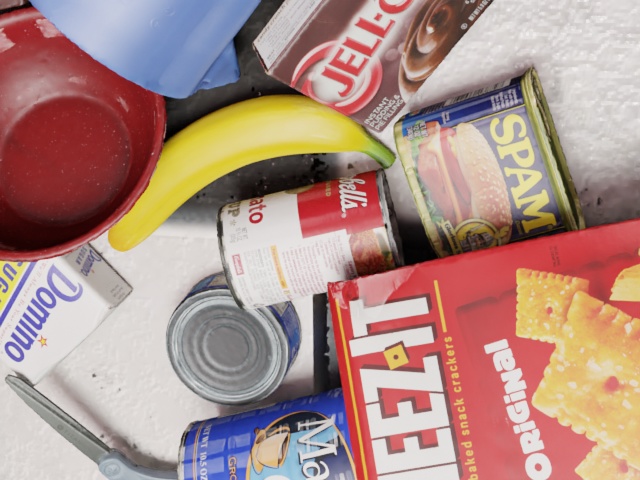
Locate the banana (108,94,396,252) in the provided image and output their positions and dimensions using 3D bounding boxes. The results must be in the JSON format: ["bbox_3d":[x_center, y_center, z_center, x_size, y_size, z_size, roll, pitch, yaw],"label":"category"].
[{"bbox_3d":[-0.056,-0.047,0.662,0.198,0.037,0.069,-16,104,17],"label":"banana"}]

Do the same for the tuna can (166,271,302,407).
[{"bbox_3d":[-0.057,0.066,0.702,0.086,0.033,0.086,4,108,11],"label":"tuna can"}]

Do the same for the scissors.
[{"bbox_3d":[-0.122,0.153,0.738,0.096,0.016,0.201,-25,112,12],"label":"scissors"}]

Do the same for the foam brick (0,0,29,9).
[{"bbox_3d":[-0.199,-0.178,0.643,0.053,0.051,0.078,-8,106,15],"label":"foam brick"}]

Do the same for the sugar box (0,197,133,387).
[{"bbox_3d":[-0.221,0.006,0.712,0.176,0.048,0.093,46,112,-4],"label":"sugar box"}]

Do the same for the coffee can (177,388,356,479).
[{"bbox_3d":[-0.006,0.150,0.676,0.140,0.102,0.103,-15,104,12],"label":"coffee can"}]

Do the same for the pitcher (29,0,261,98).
[{"bbox_3d":[-0.057,-0.209,0.558,0.243,0.149,0.145,-48,71,18],"label":"pitcher"}]

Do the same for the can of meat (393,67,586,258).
[{"bbox_3d":[0.099,-0.038,0.621,0.084,0.057,0.102,-17,104,19],"label":"can of meat"}]

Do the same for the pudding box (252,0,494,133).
[{"bbox_3d":[0.031,-0.124,0.593,0.089,0.039,0.114,22,116,-39],"label":"pudding box"}]

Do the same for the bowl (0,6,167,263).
[{"bbox_3d":[-0.166,-0.058,0.652,0.162,0.055,0.162,-2,74,7],"label":"bowl"}]

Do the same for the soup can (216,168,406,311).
[{"bbox_3d":[-0.004,0.001,0.643,0.102,0.068,0.068,-12,105,8],"label":"soup can"}]

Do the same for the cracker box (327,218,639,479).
[{"bbox_3d":[0.122,0.083,0.565,0.214,0.072,0.164,-12,74,11],"label":"cracker box"}]
